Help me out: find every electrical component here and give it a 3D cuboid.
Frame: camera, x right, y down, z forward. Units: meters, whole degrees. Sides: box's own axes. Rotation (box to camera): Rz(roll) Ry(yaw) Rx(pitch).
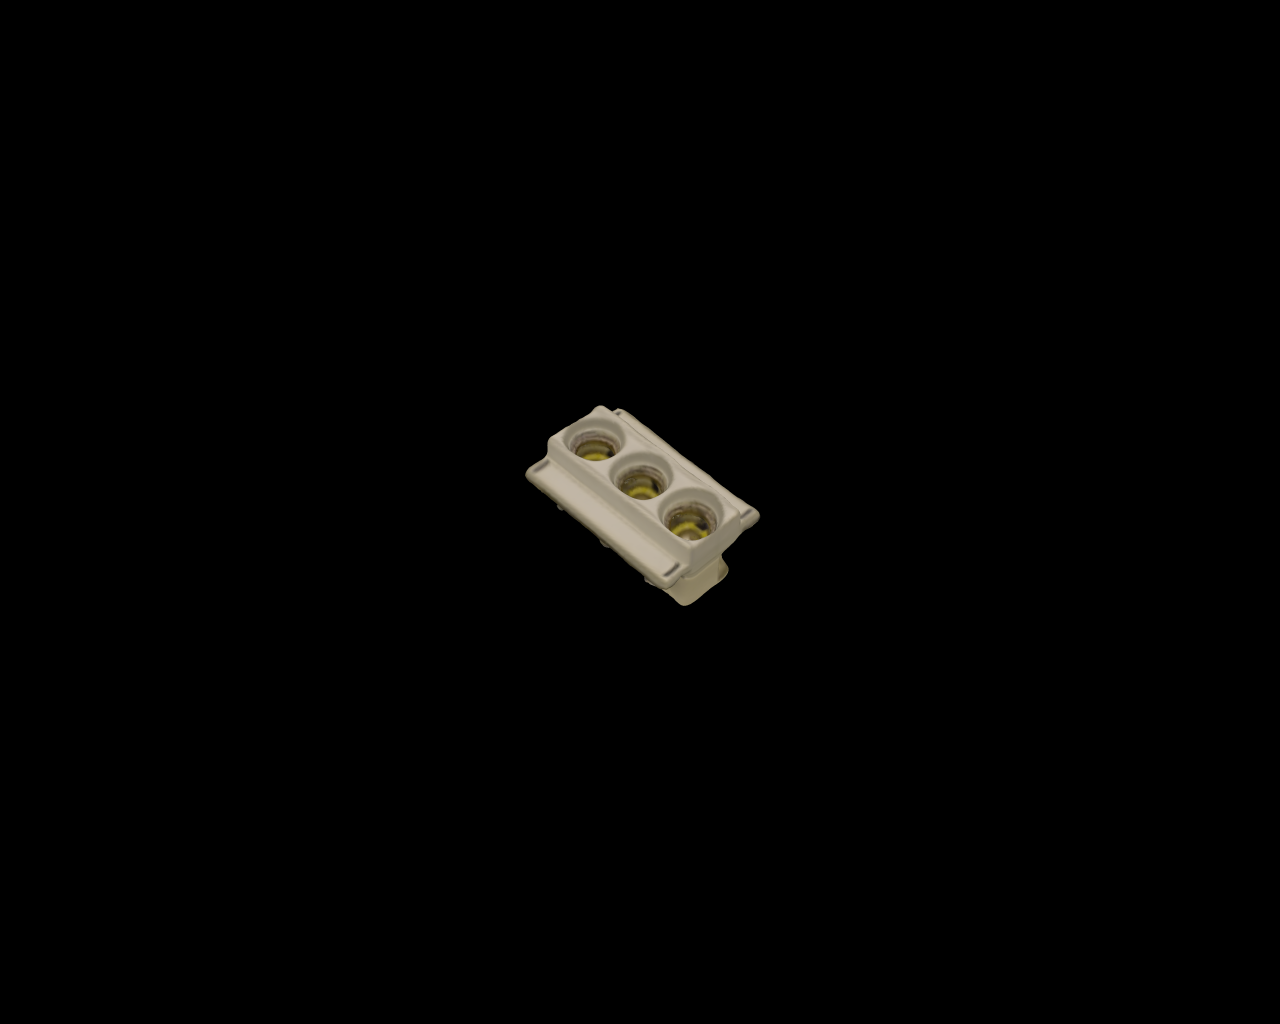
[{"bbox_3d":[0.001,-0.003,0.650,0.079,0.063,0.121,-36,58,-27],"label":"electrical component"}]
